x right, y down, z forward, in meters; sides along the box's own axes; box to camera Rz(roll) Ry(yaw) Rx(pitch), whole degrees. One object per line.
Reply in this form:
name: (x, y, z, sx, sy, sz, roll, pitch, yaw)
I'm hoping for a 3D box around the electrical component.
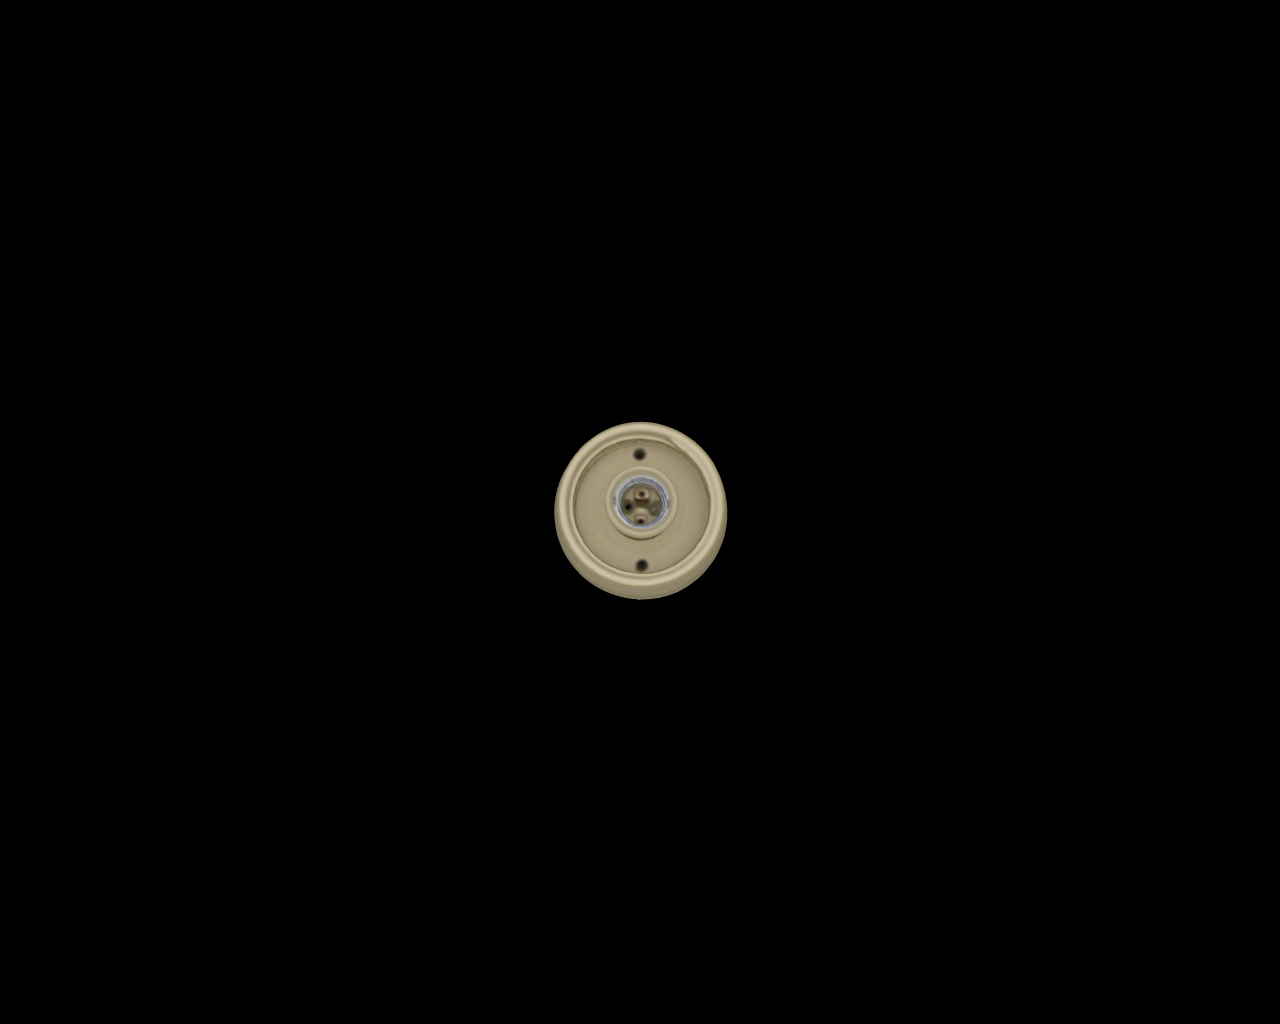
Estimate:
electrical component: (0.001, -0.003, 0.650, 0.108, 0.108, 0.060, 0, -8, 0)
